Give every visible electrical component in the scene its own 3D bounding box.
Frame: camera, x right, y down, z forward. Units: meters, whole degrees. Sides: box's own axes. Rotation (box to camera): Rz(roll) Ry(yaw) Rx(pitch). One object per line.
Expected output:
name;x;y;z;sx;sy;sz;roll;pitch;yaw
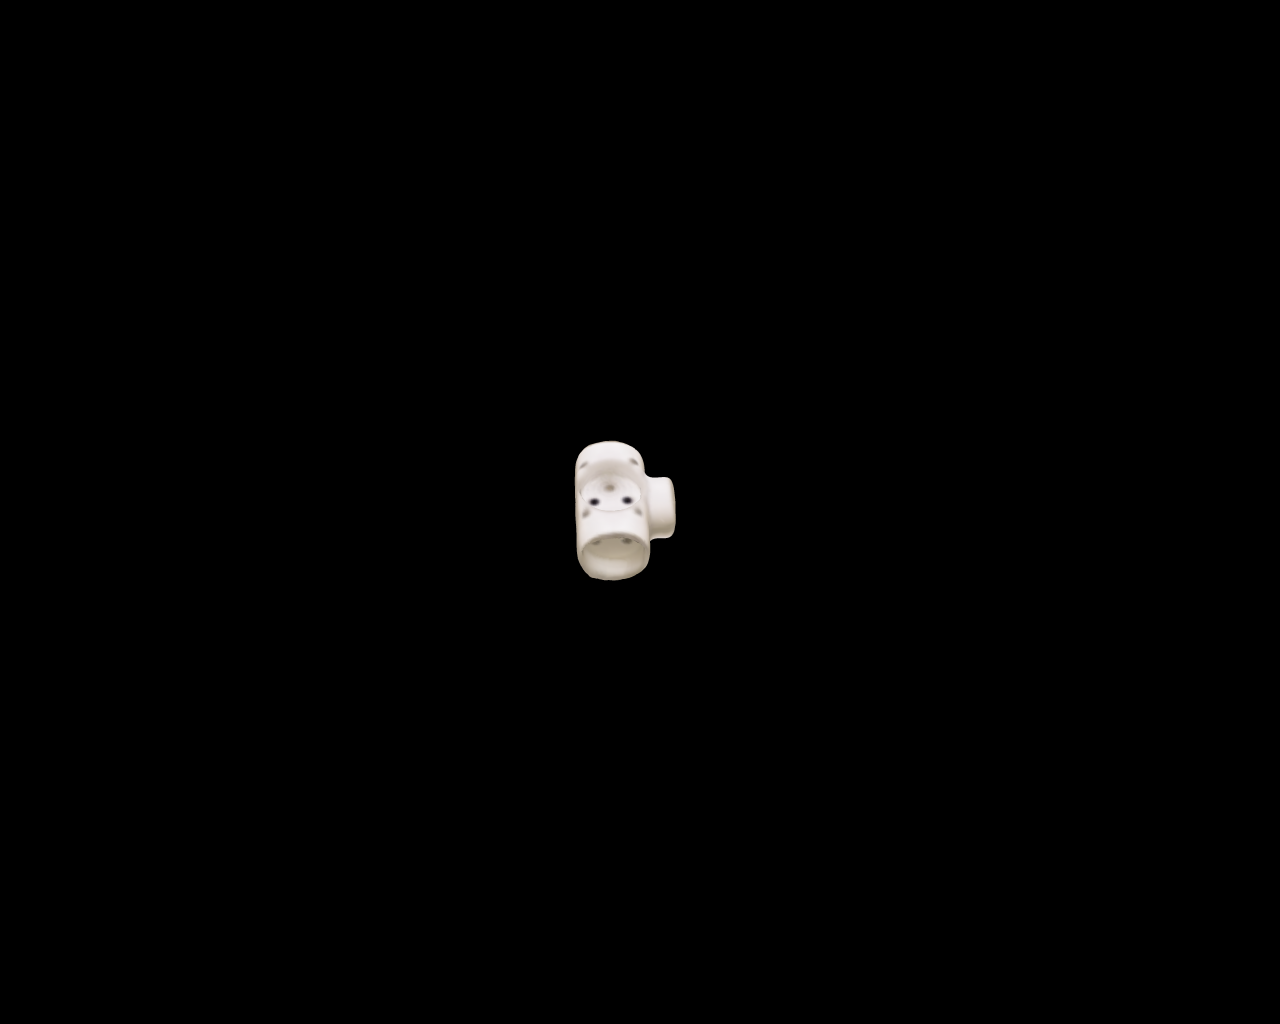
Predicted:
electrical component;0.001;-0.003;0.650;0.079;0.077;0.044;-2;-43;-2
